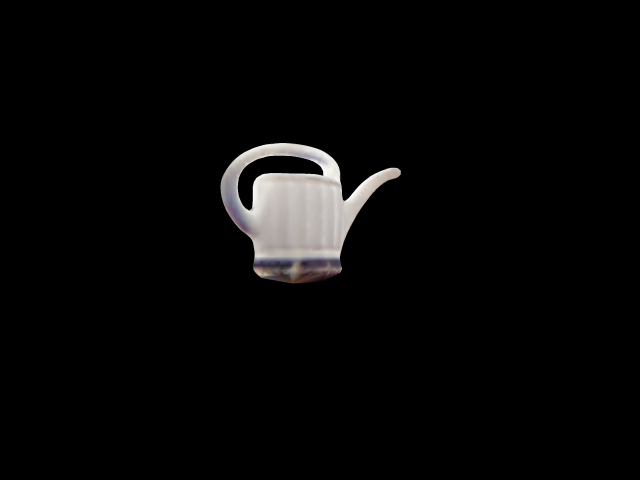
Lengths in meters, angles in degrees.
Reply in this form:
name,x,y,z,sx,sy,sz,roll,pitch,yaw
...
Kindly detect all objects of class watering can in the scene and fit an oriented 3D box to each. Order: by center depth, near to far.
name,x,y,z,sx,sy,sz,roll,pitch,yaw
watering can,0.003,-0.043,0.850,0.348,0.225,0.103,2,-4,-32
